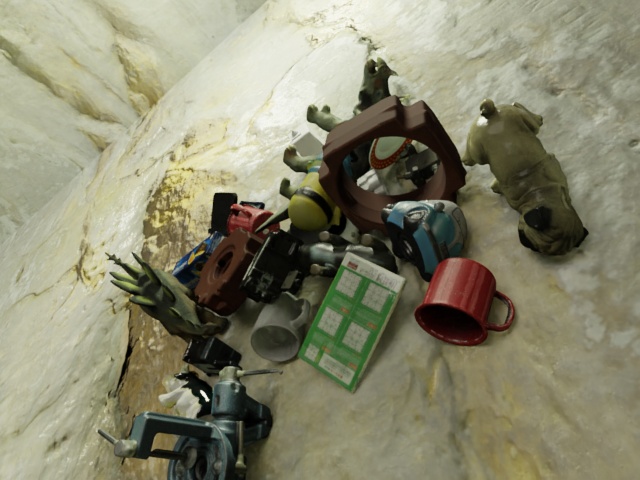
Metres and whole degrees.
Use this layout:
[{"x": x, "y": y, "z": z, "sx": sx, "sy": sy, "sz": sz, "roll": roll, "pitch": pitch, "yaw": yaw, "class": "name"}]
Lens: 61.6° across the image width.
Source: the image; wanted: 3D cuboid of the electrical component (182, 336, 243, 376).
[{"x": -0.181, "y": 0.208, "z": 0.956, "sx": 0.119, "sy": 0.074, "sz": 0.048, "roll": -16, "pitch": 43, "yaw": 43, "class": "electrical component"}]

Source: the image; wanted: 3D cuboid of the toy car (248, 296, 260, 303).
[{"x": -0.137, "y": 0.068, "z": 1.076, "sx": 0.089, "sy": 0.053, "sz": 0.202, "roll": -57, "pitch": 28, "yaw": -9, "class": "toy car"}]

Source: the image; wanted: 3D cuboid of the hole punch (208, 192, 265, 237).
[{"x": -0.197, "y": -0.050, "z": 1.265, "sx": 0.142, "sy": 0.092, "sz": 0.115, "roll": 9, "pitch": 91, "yaw": 49, "class": "hole punch"}]

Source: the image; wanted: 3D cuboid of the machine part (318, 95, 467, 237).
[{"x": 0.115, "y": -0.115, "z": 0.869, "sx": 0.201, "sy": 0.201, "sz": 0.087, "roll": -26, "pitch": 35, "yaw": 28, "class": "machine part"}]

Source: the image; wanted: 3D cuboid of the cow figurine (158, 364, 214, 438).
[{"x": -0.224, "y": 0.271, "z": 0.939, "sx": 0.098, "sy": 0.068, "sz": 0.168, "roll": -41, "pitch": 36, "yaw": -5, "class": "cow figurine"}]

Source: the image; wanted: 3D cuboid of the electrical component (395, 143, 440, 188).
[{"x": 0.178, "y": -0.136, "z": 0.968, "sx": 0.078, "sy": 0.045, "sz": 0.102, "roll": -27, "pitch": 36, "yaw": 29, "class": "electrical component"}]

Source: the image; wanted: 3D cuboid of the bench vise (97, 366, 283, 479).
[{"x": -0.167, "y": 0.272, "z": 0.739, "sx": 0.129, "sy": 0.240, "sz": 0.223, "roll": -6, "pitch": 65, "yaw": 39, "class": "bench vise"}]

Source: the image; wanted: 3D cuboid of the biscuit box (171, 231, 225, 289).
[{"x": -0.263, "y": 0.053, "z": 1.191, "sx": 0.203, "sy": 0.059, "sz": 0.063, "roll": -31, "pitch": 34, "yaw": 45, "class": "biscuit box"}]

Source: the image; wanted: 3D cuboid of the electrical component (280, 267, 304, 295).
[{"x": -0.060, "y": 0.081, "z": 1.012, "sx": 0.063, "sy": 0.021, "sz": 0.094, "roll": -6, "pitch": 48, "yaw": 44, "class": "electrical component"}]

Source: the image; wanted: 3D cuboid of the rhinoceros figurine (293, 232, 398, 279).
[{"x": 0.034, "y": 0.031, "z": 0.889, "sx": 0.191, "sy": 0.112, "sz": 0.073, "roll": 1, "pitch": 81, "yaw": 33, "class": "rhinoceros figurine"}]

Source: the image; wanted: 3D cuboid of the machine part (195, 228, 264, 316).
[{"x": -0.171, "y": 0.057, "z": 1.028, "sx": 0.179, "sy": 0.056, "sz": 0.179, "roll": -39, "pitch": 30, "yaw": 28, "class": "machine part"}]

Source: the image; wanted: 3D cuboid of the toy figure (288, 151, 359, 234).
[{"x": 0.004, "y": -0.095, "z": 0.963, "sx": 0.082, "sy": 0.089, "sz": 0.180, "roll": -1, "pitch": 60, "yaw": 54, "class": "toy figure"}]

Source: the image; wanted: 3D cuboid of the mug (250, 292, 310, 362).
[{"x": -0.060, "y": 0.131, "z": 0.900, "sx": 0.109, "sy": 0.080, "sz": 0.107, "roll": -44, "pitch": 20, "yaw": 26, "class": "mug"}]

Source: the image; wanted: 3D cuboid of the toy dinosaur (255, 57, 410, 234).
[{"x": 0.038, "y": -0.158, "z": 1.075, "sx": 0.192, "sy": 0.131, "sz": 0.404, "roll": 24, "pitch": 87, "yaw": 16, "class": "toy dinosaur"}]

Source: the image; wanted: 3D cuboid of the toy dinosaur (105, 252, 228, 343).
[{"x": -0.333, "y": 0.111, "z": 1.117, "sx": 0.472, "sy": 0.198, "sz": 0.105, "roll": 13, "pitch": 61, "yaw": 51, "class": "toy dinosaur"}]

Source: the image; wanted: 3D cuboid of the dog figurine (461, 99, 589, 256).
[{"x": 0.269, "y": -0.086, "z": 0.707, "sx": 0.121, "sy": 0.172, "sz": 0.191, "roll": -42, "pitch": 24, "yaw": 25, "class": "dog figurine"}]

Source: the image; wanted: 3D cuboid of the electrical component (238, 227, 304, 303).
[{"x": -0.085, "y": 0.045, "z": 0.902, "sx": 0.115, "sy": 0.058, "sz": 0.134, "roll": -60, "pitch": 7, "yaw": -11, "class": "electrical component"}]

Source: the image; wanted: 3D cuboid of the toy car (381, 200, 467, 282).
[{"x": 0.166, "y": -0.013, "z": 0.809, "sx": 0.103, "sy": 0.109, "sz": 0.162, "roll": -25, "pitch": 20, "yaw": -9, "class": "toy car"}]

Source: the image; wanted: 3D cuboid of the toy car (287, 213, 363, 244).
[{"x": -0.002, "y": -0.003, "z": 1.012, "sx": 0.202, "sy": 0.056, "sz": 0.073, "roll": -12, "pitch": 50, "yaw": 43, "class": "toy car"}]
